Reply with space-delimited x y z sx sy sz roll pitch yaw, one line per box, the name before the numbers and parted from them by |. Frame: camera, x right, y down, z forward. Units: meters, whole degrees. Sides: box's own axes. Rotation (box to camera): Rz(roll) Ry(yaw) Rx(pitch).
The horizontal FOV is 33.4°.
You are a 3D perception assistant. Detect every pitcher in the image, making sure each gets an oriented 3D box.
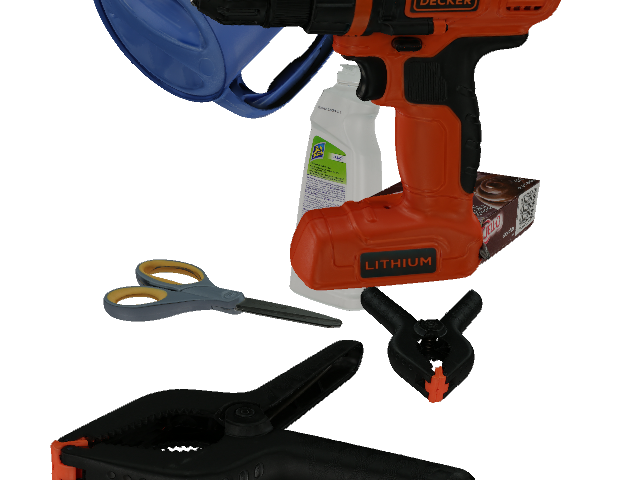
pitcher | -0.046 -0.221 0.838 0.145 0.242 0.149 27 -31 28

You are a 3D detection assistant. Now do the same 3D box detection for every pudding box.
pudding box | 0.096 -0.021 0.770 0.090 0.039 0.113 12 20 29

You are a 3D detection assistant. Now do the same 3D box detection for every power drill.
power drill | 0.025 -0.066 0.543 0.184 0.188 0.057 -3 32 -11

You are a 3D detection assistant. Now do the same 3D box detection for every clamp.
clamp | 0.111 0.090 1.004 0.120 0.039 0.171 -7 31 -7
clamp | -0.039 0.103 0.583 0.209 0.036 0.165 -2 22 -14

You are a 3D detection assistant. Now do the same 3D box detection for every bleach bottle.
bleach bottle | 0.027 -0.059 1.136 0.103 0.251 0.067 16 16 37

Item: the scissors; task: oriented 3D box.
scissors | -0.087 0.052 0.814 0.096 0.016 0.202 -26 31 -38
